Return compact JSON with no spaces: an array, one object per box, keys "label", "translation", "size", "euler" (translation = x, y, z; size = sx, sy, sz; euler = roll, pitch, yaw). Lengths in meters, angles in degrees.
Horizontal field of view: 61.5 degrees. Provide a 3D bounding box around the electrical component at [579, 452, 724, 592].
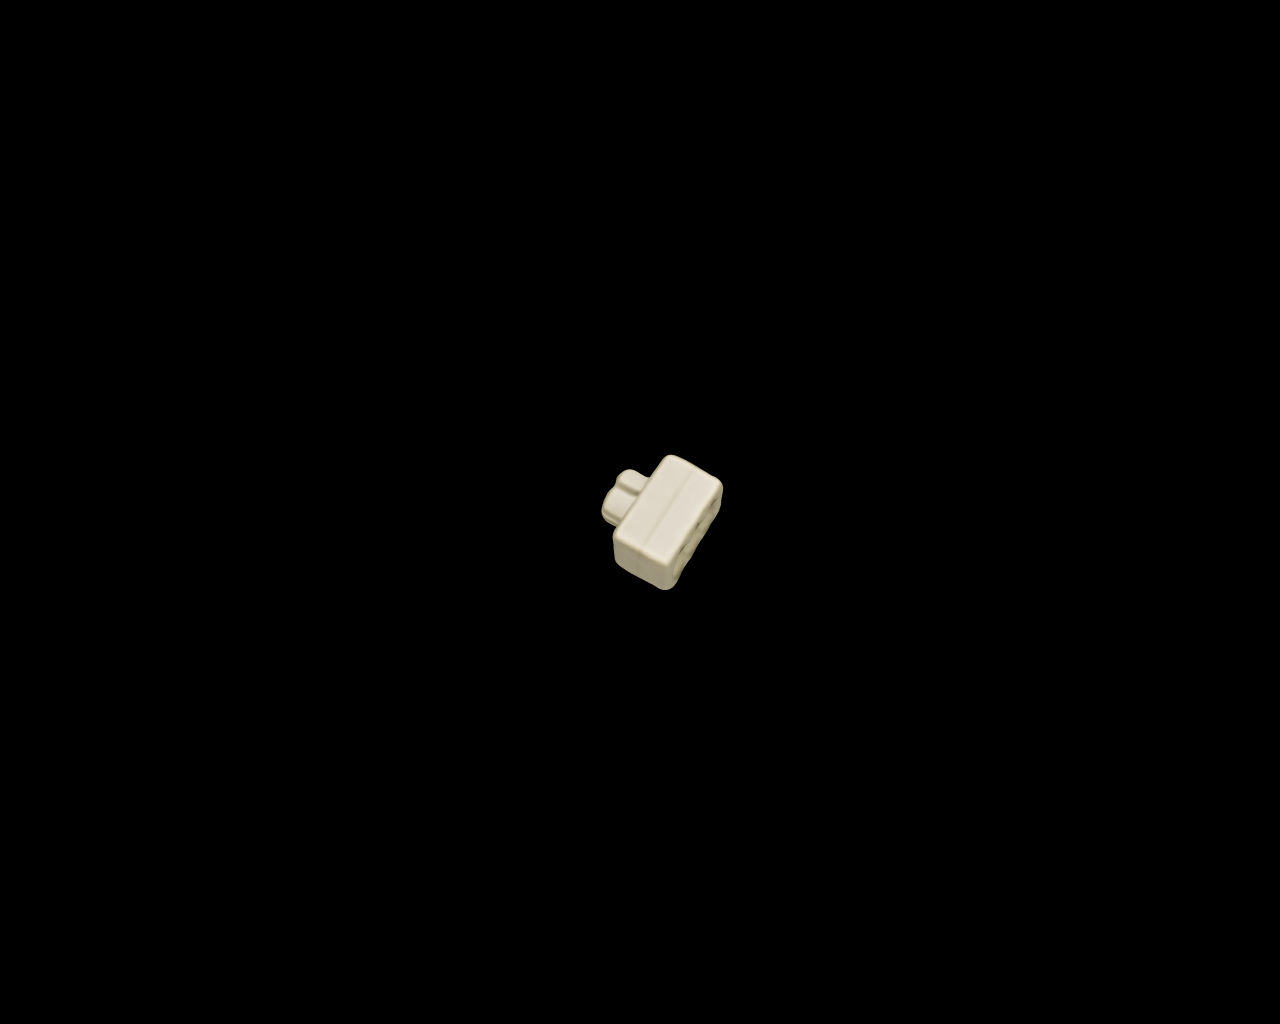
[{"label":"electrical component","translation":[0.001,-0.003,0.650],"size":[0.077,0.066,0.047],"euler":[30,-19,12]}]
